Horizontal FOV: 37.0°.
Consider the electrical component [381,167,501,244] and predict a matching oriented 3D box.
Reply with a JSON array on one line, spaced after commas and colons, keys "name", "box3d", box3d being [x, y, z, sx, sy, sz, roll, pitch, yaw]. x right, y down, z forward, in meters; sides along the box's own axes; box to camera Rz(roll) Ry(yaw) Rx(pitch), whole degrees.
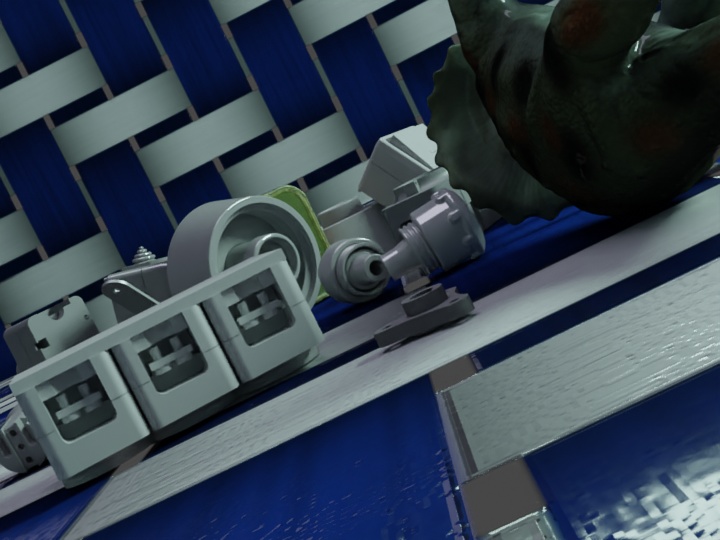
[{"name": "electrical component", "box3d": [0.061, -0.046, 0.799, 0.050, 0.055, 0.089, -23, 6, 32]}]

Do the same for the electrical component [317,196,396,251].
[{"name": "electrical component", "box3d": [-0.007, -0.031, 0.958, 0.108, 0.060, 0.108, -26, 5, 2]}]

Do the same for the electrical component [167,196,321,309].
[{"name": "electrical component", "box3d": [-0.077, -0.002, 0.773, 0.108, 0.108, 0.060, -30, 12, -40]}]

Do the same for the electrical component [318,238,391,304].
[{"name": "electrical component", "box3d": [0.000, 0.000, 0.702, 0.043, 0.043, 0.062, -28, 7, -19]}]

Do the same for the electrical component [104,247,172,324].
[{"name": "electrical component", "box3d": [-0.144, 0.027, 0.807, 0.061, 0.096, 0.062, -13, 4, 15]}]

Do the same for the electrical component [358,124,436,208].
[{"name": "electrical component", "box3d": [0.059, -0.075, 0.910, 0.062, 0.096, 0.061, -29, -31, -53]}]

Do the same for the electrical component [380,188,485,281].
[{"name": "electrical component", "box3d": [0.043, -0.017, 0.661, 0.062, 0.048, 0.048, -33, 5, 0]}]

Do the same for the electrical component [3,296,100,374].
[{"name": "electrical component", "box3d": [-0.228, 0.074, 0.831, 0.050, 0.089, 0.056, -31, 6, -42]}]

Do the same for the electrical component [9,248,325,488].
[{"name": "electrical component", "box3d": [-0.102, 0.051, 0.577, 0.150, 0.061, 0.089, -28, 5, -15]}]

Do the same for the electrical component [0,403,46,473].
[{"name": "electrical component", "box3d": [-0.217, 0.109, 0.707, 0.040, 0.040, 0.046, -26, 10, 3]}]
